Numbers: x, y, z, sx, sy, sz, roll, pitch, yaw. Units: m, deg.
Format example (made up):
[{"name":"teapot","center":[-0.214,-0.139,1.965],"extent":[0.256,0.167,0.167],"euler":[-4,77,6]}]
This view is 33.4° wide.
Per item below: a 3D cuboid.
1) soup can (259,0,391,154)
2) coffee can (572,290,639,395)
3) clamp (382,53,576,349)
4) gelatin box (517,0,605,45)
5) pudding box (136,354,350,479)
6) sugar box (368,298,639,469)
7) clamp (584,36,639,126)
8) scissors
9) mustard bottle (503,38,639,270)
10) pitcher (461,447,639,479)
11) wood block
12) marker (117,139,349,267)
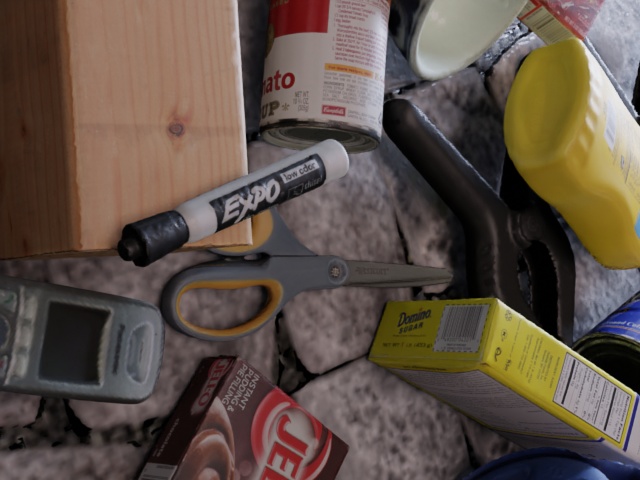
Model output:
[{"name":"soup can","center":[0.004,-0.103,0.581],"extent":[0.068,0.069,0.102],"euler":[10,82,-37]},{"name":"coffee can","center":[0.248,0.077,0.732],"extent":[0.140,0.103,0.103],"euler":[-30,105,-35]},{"name":"clamp","center":[0.113,-0.011,0.674],"extent":[0.164,0.036,0.210],"euler":[-15,95,-42]},{"name":"gelatin box","center":[0.150,-0.180,0.709],"extent":[0.089,0.030,0.073],"euler":[37,66,-13]},{"name":"pudding box","center":[-0.045,0.129,0.545],"extent":[0.090,0.039,0.113],"euler":[43,62,-27]},{"name":"sugar box","center":[0.124,0.090,0.643],"extent":[0.176,0.094,0.048],"euler":[30,69,-33]},{"name":"clamp","center":[0.219,-0.081,0.763],"extent":[0.120,0.039,0.171],"euler":[-4,85,-27]},{"name":"scissors","center":[-0.004,0.001,0.600],"extent":[0.201,0.016,0.096],"euler":[-16,97,-37]},{"name":"mustard bottle","center":[0.187,-0.036,0.686],"extent":[0.191,0.058,0.096],"euler":[41,49,-39]},{"name":"pitcher","center":[0.158,0.258,0.646],"extent":[0.242,0.149,0.144],"euler":[56,43,-24]},{"name":"wood block","center":[-0.096,-0.096,0.490],"extent":[0.090,0.090,0.206],"euler":[-2,88,-38]},{"name":"marker","center":[-0.036,-0.017,0.462],"extent":[0.120,0.020,0.020],"euler":[-26,103,-37]}]
